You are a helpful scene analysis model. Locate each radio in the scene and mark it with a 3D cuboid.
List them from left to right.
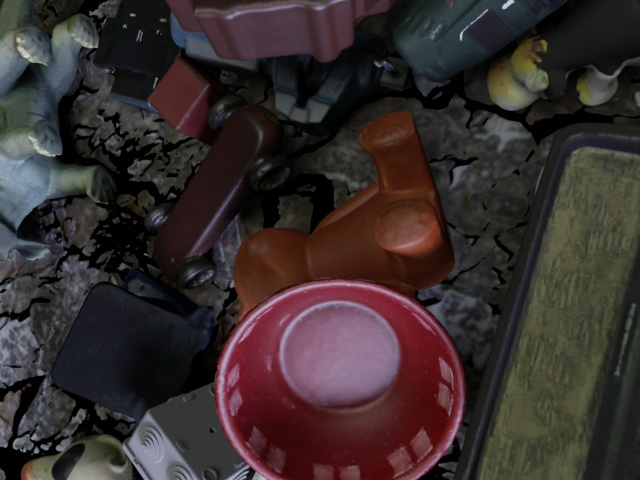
[{"bbox_3d":[0.168,0.057,0.278,0.131,0.073,0.229,11,79,42],"label":"radio"}]

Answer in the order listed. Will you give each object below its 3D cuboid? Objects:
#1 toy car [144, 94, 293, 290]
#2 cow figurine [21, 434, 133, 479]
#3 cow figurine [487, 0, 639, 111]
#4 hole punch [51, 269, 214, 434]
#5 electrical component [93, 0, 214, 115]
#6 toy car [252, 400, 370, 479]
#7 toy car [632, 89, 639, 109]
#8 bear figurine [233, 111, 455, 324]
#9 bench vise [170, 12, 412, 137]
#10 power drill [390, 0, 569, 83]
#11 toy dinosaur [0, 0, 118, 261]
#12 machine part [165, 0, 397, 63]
[{"bbox_3d":[-0.097,-0.038,0.497,0.089,0.053,0.202,51,122,19],"label":"toy car"},{"bbox_3d":[-0.193,0.278,0.496,0.127,0.085,0.195,-27,73,24],"label":"cow figurine"},{"bbox_3d":[0.195,-0.140,0.373,0.167,0.098,0.068,-19,80,26],"label":"cow figurine"},{"bbox_3d":[-0.171,0.098,0.515,0.116,0.092,0.142,29,93,-6],"label":"hole punch"},{"bbox_3d":[-0.166,-0.199,0.556,0.115,0.058,0.134,17,90,26],"label":"electrical component"},{"bbox_3d":[-0.004,0.171,0.440,0.074,0.056,0.201,23,92,23],"label":"toy car"},{"bbox_3d":[0.282,-0.079,0.311,0.162,0.109,0.103,-6,78,8],"label":"toy car"},{"bbox_3d":[0.001,0.001,0.426,0.196,0.131,0.120,-12,55,17],"label":"bear figurine"},{"bbox_3d":[-0.011,-0.221,0.462,0.224,0.129,0.240,19,95,21],"label":"bench vise"},{"bbox_3d":[0.131,-0.236,0.371,0.232,0.086,0.207,-43,54,32],"label":"power drill"},{"bbox_3d":[-0.340,-0.135,0.596,0.192,0.131,0.405,-13,72,20],"label":"toy dinosaur"},{"bbox_3d":[-0.028,-0.204,0.373,0.179,0.056,0.179,-2,70,6],"label":"machine part"}]
